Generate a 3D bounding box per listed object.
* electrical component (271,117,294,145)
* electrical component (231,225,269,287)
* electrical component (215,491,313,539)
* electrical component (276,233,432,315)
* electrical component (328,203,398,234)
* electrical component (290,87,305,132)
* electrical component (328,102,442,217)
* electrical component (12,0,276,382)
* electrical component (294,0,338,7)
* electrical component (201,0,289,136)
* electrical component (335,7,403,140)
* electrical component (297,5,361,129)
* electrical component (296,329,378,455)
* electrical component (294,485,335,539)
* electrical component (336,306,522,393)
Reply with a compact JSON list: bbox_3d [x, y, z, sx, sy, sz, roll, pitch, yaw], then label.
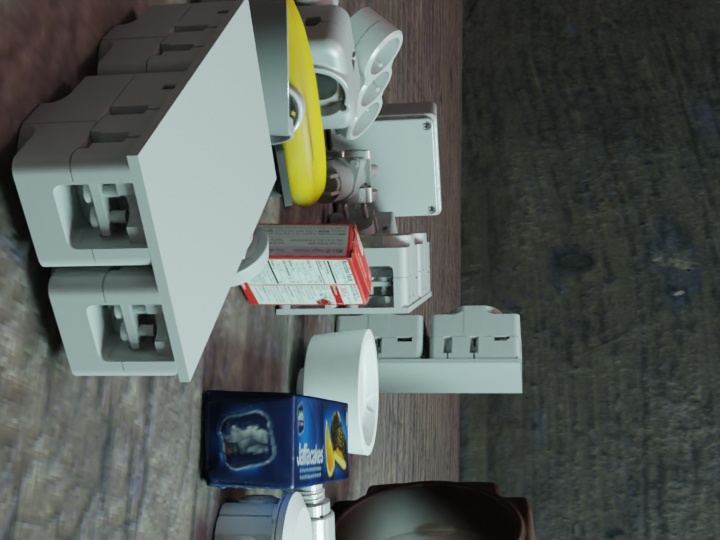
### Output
[{"bbox_3d":[-0.067,-0.113,0.743,0.040,0.040,0.046,36,49,-78],"label":"electrical component"},{"bbox_3d":[-0.082,-0.024,0.629,0.066,0.048,0.055,-81,159,-46],"label":"electrical component"},{"bbox_3d":[-0.062,0.186,0.706,0.080,0.051,0.080,-1,90,-81],"label":"electrical component"},{"bbox_3d":[0.000,0.000,0.932,0.186,0.105,0.060,-17,106,-80],"label":"electrical component"},{"bbox_3d":[-0.001,-0.039,1.054,0.076,0.066,0.047,77,15,-51],"label":"electrical component"},{"bbox_3d":[-0.060,-0.118,0.790,0.046,0.040,0.040,-74,162,-77],"label":"electrical component"},{"bbox_3d":[0.027,-0.112,1.100,0.056,0.109,0.108,-77,164,-64],"label":"electrical component"},{"bbox_3d":[-0.094,-0.046,0.506,0.186,0.060,0.105,-76,163,-57],"label":"electrical component"},{"bbox_3d":[-0.038,-0.228,0.922,0.078,0.040,0.040,71,21,-63],"label":"electrical component"},{"bbox_3d":[-0.065,-0.133,0.677,0.099,0.064,0.099,-1,90,-81],"label":"electrical component"},{"bbox_3d":[-0.014,-0.188,0.993,0.052,0.074,0.138,-42,165,-31],"label":"electrical component"},{"bbox_3d":[-0.033,-0.166,0.906,0.095,0.054,0.059,78,14,-49],"label":"electrical component"},{"bbox_3d":[-0.022,0.105,0.928,0.108,0.060,0.108,-1,90,-81],"label":"electrical component"},{"bbox_3d":[-0.041,0.197,0.867,0.040,0.040,0.078,-28,117,-79],"label":"electrical component"},{"bbox_3d":[0.074,0.084,1.121,0.105,0.186,0.060,68,23,-65],"label":"electrical component"}]
